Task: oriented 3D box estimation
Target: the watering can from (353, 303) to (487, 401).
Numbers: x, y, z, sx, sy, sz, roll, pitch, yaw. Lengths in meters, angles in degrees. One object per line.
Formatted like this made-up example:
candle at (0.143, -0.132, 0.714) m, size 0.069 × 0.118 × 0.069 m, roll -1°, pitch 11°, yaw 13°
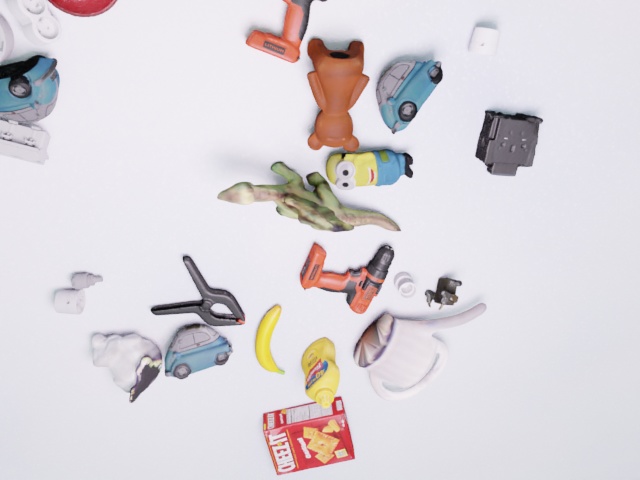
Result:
watering can at (0.224, 0.245, 1.242) m, size 0.223 × 0.106 × 0.344 m, roll 29°, pitch 107°, yaw -17°

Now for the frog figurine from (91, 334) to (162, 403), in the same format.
frog figurine at (-0.452, 0.275, 1.193) m, size 0.160 × 0.124 × 0.134 m, roll 27°, pitch 122°, yaw 21°

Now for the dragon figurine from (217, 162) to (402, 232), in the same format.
dragon figurine at (0.003, -0.052, 1.023) m, size 0.409 × 0.246 × 0.121 m, roll 15°, pitch 107°, yaw -10°
